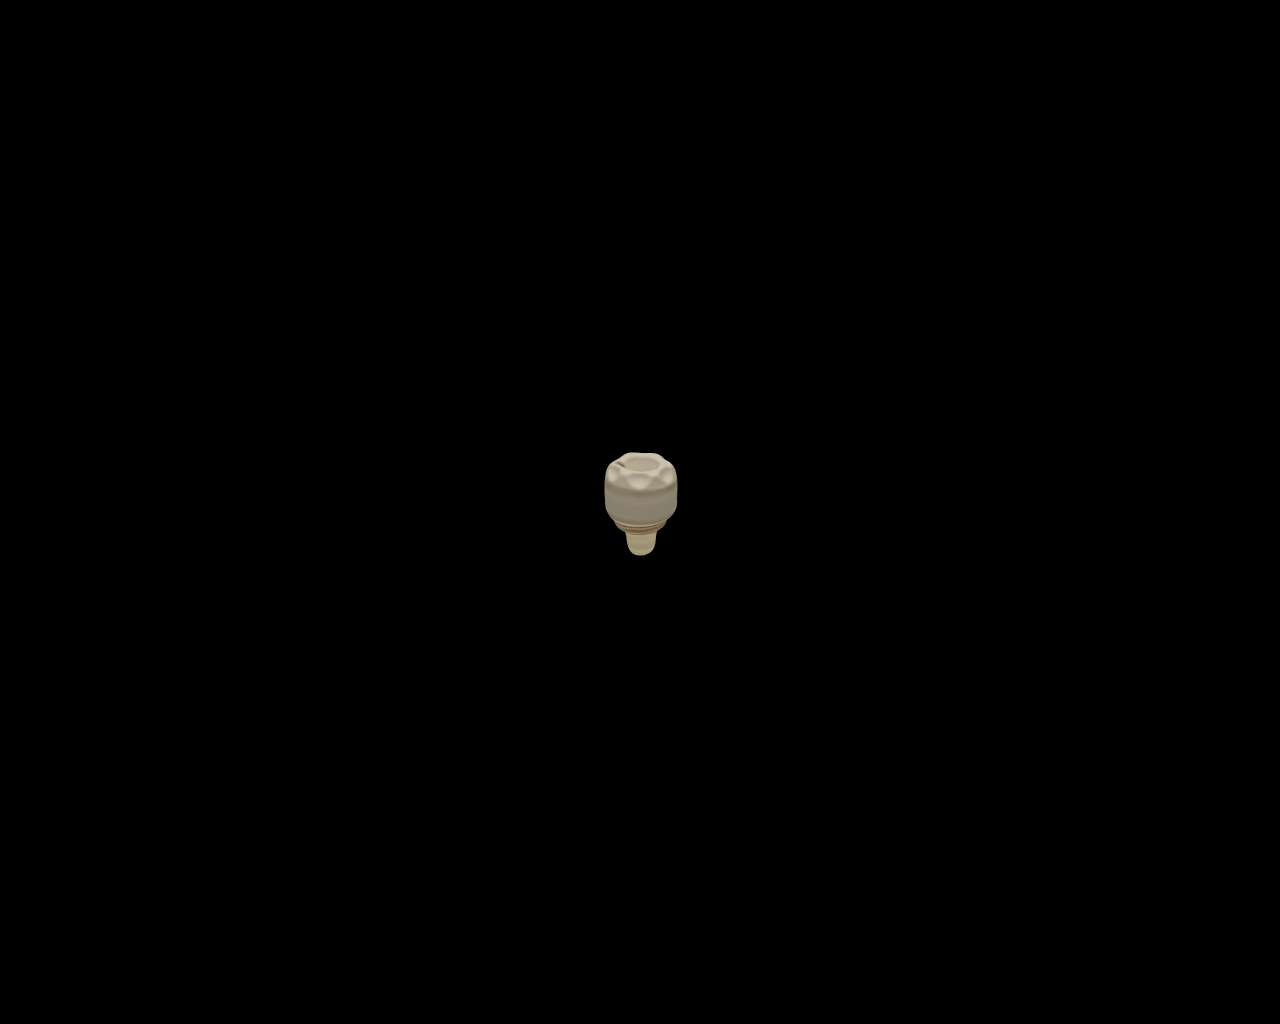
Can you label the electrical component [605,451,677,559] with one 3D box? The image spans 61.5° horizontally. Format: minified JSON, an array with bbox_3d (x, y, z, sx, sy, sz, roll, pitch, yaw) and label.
[{"bbox_3d":[0.001,-0.003,0.650,0.043,0.062,0.043,0,26,0],"label":"electrical component"}]
